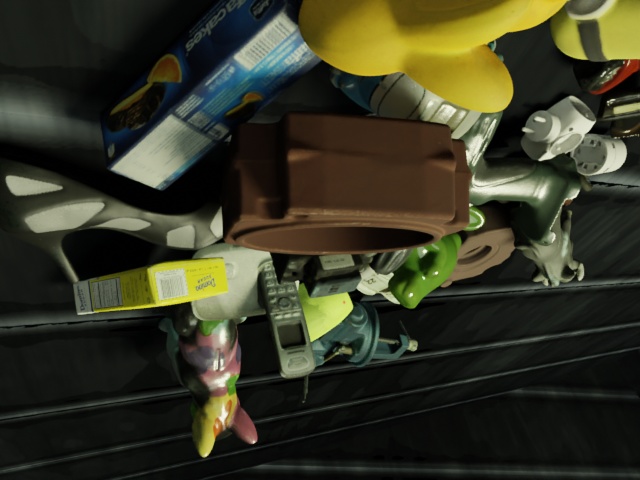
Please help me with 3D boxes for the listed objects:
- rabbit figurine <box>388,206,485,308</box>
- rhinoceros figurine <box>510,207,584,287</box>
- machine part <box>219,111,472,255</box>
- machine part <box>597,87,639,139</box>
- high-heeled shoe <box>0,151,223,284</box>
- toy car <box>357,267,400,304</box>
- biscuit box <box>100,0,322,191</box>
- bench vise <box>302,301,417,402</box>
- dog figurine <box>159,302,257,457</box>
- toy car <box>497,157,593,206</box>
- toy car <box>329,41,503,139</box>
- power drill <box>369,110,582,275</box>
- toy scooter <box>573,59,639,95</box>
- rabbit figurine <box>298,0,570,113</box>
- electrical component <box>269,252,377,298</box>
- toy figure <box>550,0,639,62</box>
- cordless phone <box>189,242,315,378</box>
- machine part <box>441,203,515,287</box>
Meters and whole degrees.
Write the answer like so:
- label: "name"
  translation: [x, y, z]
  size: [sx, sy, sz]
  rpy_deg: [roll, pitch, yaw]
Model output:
- label: "rabbit figurine"
  translation: [0.134, -0.012, 0.712]
  size: [0.159, 0.121, 0.170]
  rpy_deg: [-24, 137, 1]
- label: "rhinoceros figurine"
  translation: [0.342, 0.012, 0.794]
  size: [0.073, 0.112, 0.190]
  rpy_deg: [-15, 154, 31]
- label: "machine part"
  translation: [0.015, -0.038, 0.484]
  size: [0.201, 0.087, 0.201]
  rpy_deg: [0, 171, -15]
- label: "machine part"
  translation: [0.380, -0.157, 0.649]
  size: [0.084, 0.039, 0.139]
  rpy_deg: [-12, 170, 26]
- label: "high-heeled shoe"
  translation: [-0.176, -0.053, 0.522]
  size: [0.249, 0.086, 0.145]
  rpy_deg: [-27, 124, -24]
- label: "toy car"
  translation: [0.123, 0.065, 0.895]
  size: [0.073, 0.056, 0.201]
  rpy_deg: [-33, 148, 24]
- label: "biscuit box"
  translation: [-0.088, -0.123, 0.426]
  size: [0.203, 0.063, 0.059]
  rpy_deg: [-33, 148, 23]
- label: "bench vise"
  translation: [0.067, 0.196, 1.013]
  size: [0.240, 0.129, 0.223]
  rpy_deg: [11, 130, -23]
- label: "dog figurine"
  translation: [-0.151, 0.186, 0.770]
  size: [0.108, 0.219, 0.191]
  rpy_deg: [-6, 150, -30]
- label: "toy car"
  translation: [0.327, -0.075, 0.782]
  size: [0.202, 0.053, 0.089]
  rpy_deg: [12, 136, -43]
- label: "toy car"
  translation: [0.095, -0.138, 0.474]
  size: [0.161, 0.103, 0.109]
  rpy_deg: [1, 145, -36]
- label: "power drill"
  translation: [0.180, -0.047, 0.628]
  size: [0.207, 0.086, 0.231]
  rpy_deg: [11, 117, -15]
- label: "toy scooter"
  translation: [0.358, -0.211, 0.537]
  size: [0.135, 0.075, 0.184]
  rpy_deg: [1, 149, -34]
- label: "rabbit figurine"
  translation: [0.075, -0.153, 0.353]
  size: [0.173, 0.162, 0.121]
  rpy_deg: [-23, 147, -8]
- label: "electrical component"
  translation: [-0.001, -0.002, 0.619]
  size: [0.115, 0.134, 0.058]
  rpy_deg: [-7, 150, -19]
- label: "toy figure"
  translation: [0.289, -0.186, 0.451]
  size: [0.180, 0.082, 0.089]
  rpy_deg: [16, 139, 24]
- label: "cordless phone"
  translation: [-0.087, 0.092, 0.680]
  size: [0.146, 0.184, 0.088]
  rpy_deg: [-5, 153, -25]
- label: "machine part"
  translation: [0.244, 0.010, 0.875]
  size: [0.179, 0.056, 0.179]
  rpy_deg: [-16, 151, -9]
